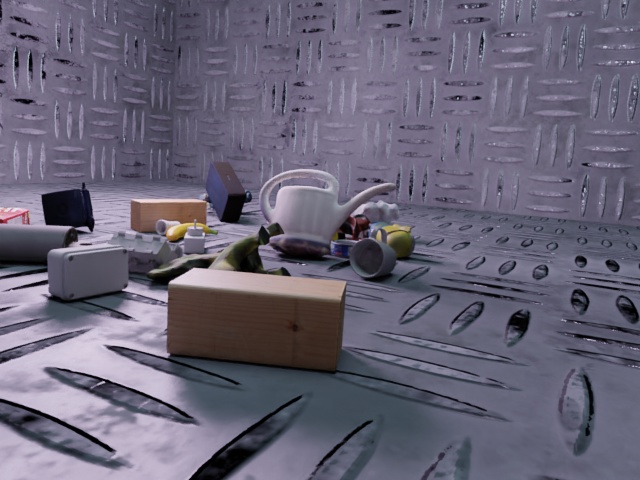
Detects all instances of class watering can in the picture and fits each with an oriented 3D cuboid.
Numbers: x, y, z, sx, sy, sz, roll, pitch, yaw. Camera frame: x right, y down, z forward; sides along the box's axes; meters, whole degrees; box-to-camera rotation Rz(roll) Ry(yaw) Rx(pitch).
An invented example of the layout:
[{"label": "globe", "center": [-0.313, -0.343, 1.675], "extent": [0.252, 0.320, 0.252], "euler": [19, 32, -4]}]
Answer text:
[{"label": "watering can", "center": [0.004, -0.064, 1.273], "extent": [0.348, 0.226, 0.103], "euler": [6, -11, 17]}]

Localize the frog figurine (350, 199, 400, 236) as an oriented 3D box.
[{"label": "frog figurine", "center": [0.169, -0.065, 1.632], "extent": [0.160, 0.134, 0.125], "euler": [11, 45, 19]}]

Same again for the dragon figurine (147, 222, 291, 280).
[{"label": "dragon figurine", "center": [-0.195, 0.055, 0.930], "extent": [0.242, 0.122, 0.412], "euler": [-12, 2, 18]}]
